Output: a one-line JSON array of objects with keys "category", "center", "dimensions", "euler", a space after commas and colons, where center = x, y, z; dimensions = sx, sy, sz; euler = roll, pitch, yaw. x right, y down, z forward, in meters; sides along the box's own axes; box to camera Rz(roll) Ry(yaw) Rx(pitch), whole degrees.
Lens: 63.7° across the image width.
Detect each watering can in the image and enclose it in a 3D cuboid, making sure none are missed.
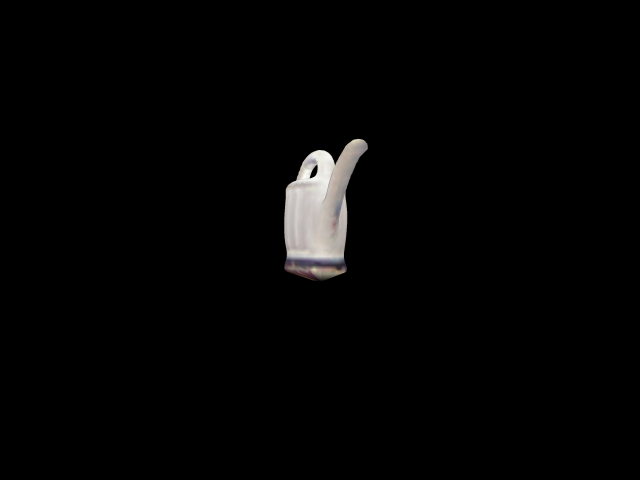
[{"category": "watering can", "center": [0.003, -0.043, 0.850], "dimensions": [0.104, 0.225, 0.347], "euler": [1, -2, -15]}]
